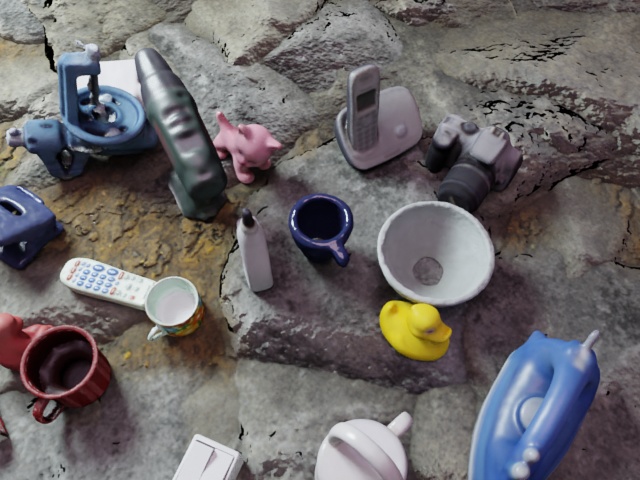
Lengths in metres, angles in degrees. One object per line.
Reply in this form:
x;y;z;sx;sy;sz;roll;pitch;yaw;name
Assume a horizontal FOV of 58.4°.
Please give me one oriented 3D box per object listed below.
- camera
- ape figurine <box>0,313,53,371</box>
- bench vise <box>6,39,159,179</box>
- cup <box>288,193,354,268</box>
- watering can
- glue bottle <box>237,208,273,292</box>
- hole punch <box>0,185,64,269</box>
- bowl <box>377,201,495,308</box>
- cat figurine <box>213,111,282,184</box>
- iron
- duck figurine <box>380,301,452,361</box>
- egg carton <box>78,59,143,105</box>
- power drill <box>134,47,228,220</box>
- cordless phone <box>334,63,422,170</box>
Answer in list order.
0.228;-0.116;0.898;0.143;0.101;0.137;31;65;14;camera
-0.400;0.125;0.749;0.077;0.092;0.076;22;63;10;ape figurine
-0.357;-0.181;0.845;0.208;0.220;0.121;-33;67;-18;bench vise
0.008;0.003;0.829;0.092;0.095;0.117;-26;65;-15;cup
0.042;0.259;0.634;0.100;0.194;0.173;22;63;10;watering can
-0.093;0.004;0.780;0.037;0.173;0.078;-16;63;-10;glue bottle
-0.451;-0.032;0.834;0.108;0.091;0.101;31;65;14;hole punch
0.162;0.031;0.830;0.167;0.075;0.167;1;61;-1;bowl
-0.118;-0.154;0.897;0.127;0.118;0.067;42;68;19;cat figurine
0.263;0.222;0.692;0.118;0.141;0.259;31;65;14;iron
0.133;0.113;0.778;0.104;0.086;0.078;32;65;15;duck figurine
-0.349;-0.248;0.967;0.150;0.069;0.107;-7;62;-6;egg carton
-0.197;-0.133;0.831;0.076;0.208;0.229;-25;65;-15;power drill
0.096;-0.208;0.895;0.148;0.185;0.094;-30;66;-17;cordless phone
